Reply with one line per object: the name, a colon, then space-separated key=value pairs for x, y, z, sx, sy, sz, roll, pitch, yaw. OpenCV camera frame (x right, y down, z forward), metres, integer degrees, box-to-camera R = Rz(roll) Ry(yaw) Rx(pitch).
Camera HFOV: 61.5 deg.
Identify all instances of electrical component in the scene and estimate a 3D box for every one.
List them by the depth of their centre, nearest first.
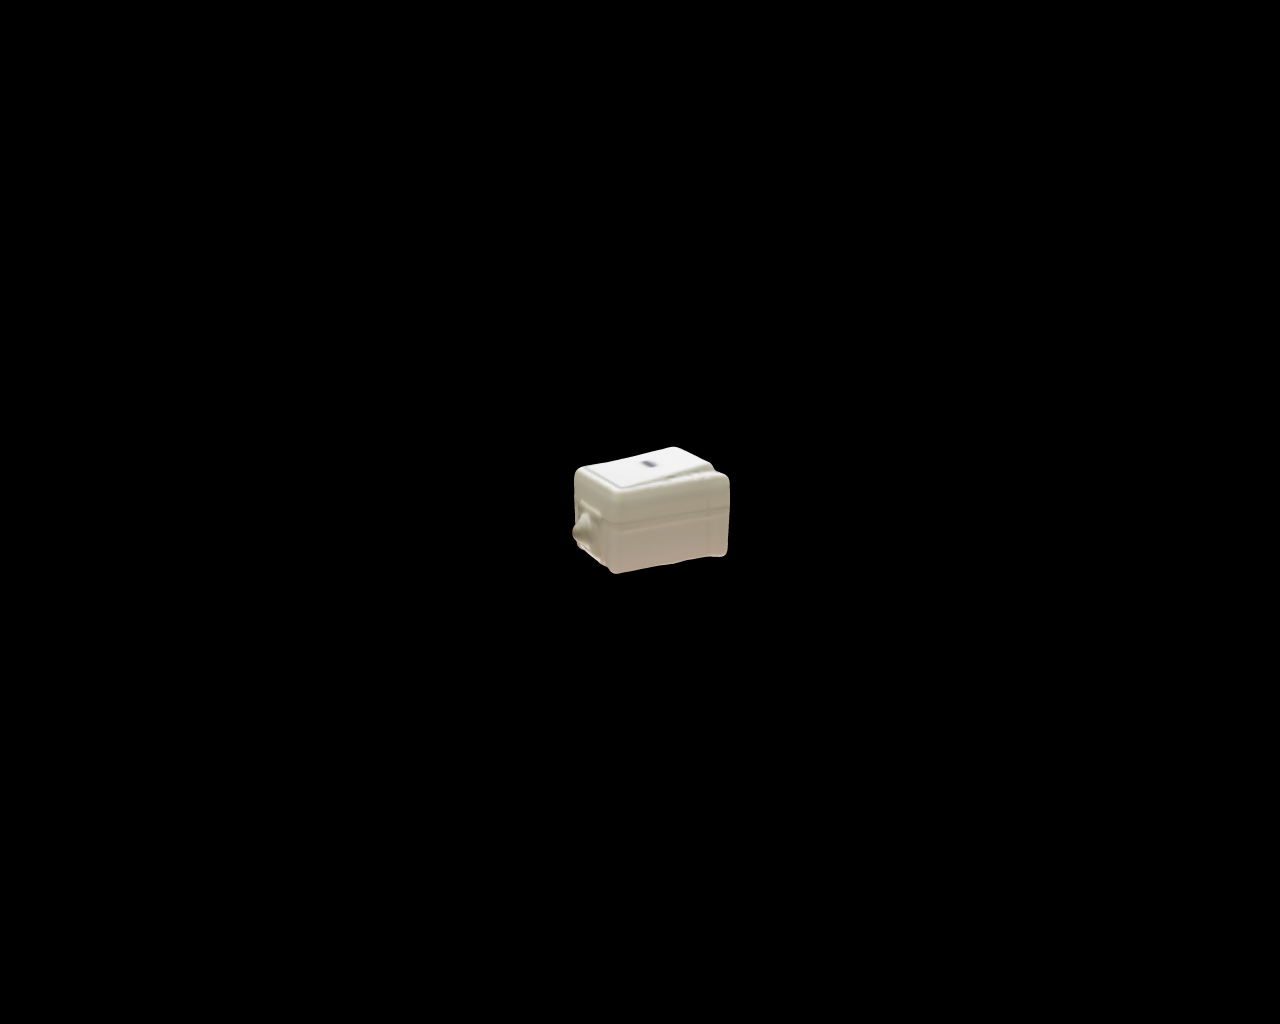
electrical component: x=0.001 y=-0.003 z=0.650 sx=0.096 sy=0.061 sz=0.062 roll=-8 pitch=20 yaw=-24
